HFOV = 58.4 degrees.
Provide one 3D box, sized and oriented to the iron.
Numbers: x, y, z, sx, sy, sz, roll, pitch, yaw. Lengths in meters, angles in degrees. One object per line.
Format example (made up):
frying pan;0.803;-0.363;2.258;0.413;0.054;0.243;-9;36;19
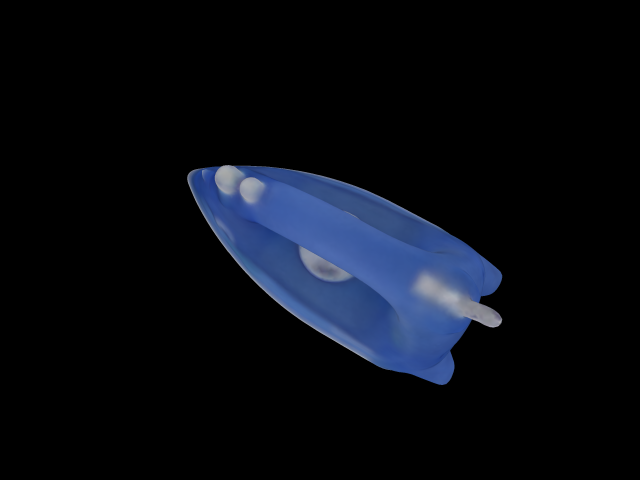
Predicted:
iron;0.004;0.001;0.400;0.258;0.141;0.119;28;83;4
